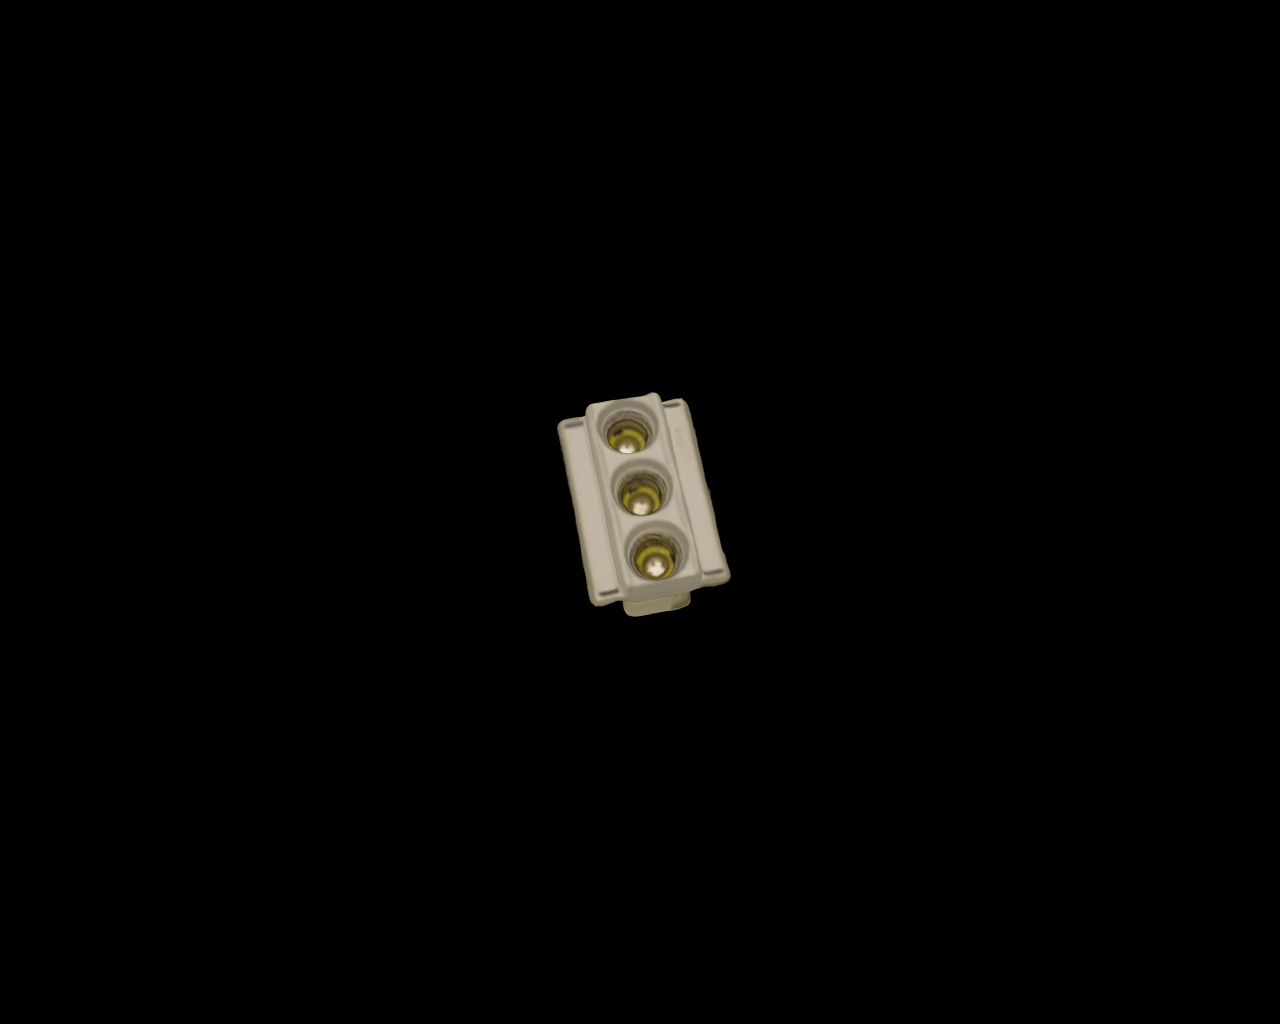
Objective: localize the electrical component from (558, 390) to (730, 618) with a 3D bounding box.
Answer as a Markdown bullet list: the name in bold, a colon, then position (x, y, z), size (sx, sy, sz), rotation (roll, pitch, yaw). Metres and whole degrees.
- **electrical component**: position (0.001, -0.003, 0.650), size (0.079, 0.121, 0.063), rotation (-11, -24, -5)
